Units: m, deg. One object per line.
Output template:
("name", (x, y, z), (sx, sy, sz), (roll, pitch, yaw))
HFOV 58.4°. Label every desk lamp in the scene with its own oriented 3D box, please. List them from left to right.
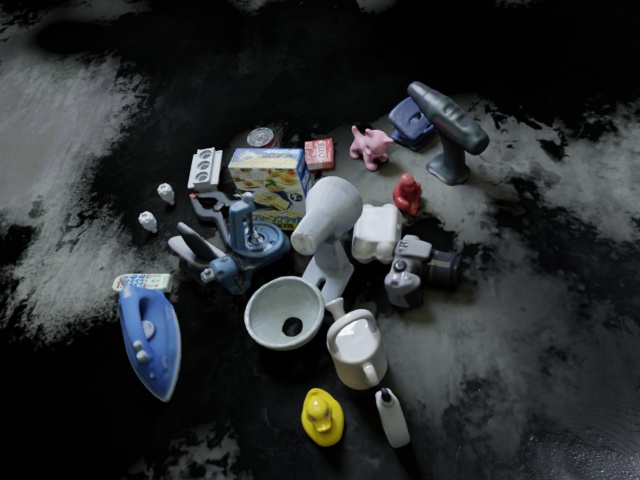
("desk lamp", (0.011, 0.004, 1.192), (0.117, 0.214, 0.203), (13, 56, 23))

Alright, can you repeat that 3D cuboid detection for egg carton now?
("egg carton", (0.128, -0.014, 1.273), (0.107, 0.069, 0.150), (-1, 52, 13))

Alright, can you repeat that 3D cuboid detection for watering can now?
("watering can", (0.059, 0.185, 1.051), (0.172, 0.194, 0.101), (34, 66, 33))

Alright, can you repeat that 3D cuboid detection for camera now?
("camera", (0.215, 0.061, 1.172), (0.136, 0.101, 0.143), (10, 55, 21))

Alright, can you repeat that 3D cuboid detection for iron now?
("iron", (-0.361, 0.196, 1.177), (0.118, 0.142, 0.257), (-23, 51, -5))

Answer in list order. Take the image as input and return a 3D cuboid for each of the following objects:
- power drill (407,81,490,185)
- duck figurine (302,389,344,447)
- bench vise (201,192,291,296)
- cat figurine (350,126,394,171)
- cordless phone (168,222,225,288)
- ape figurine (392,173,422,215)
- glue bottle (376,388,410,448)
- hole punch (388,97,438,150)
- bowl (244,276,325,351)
("power drill", (0.289, -0.238, 1.321), (0.076, 0.209, 0.228), (-36, 53, -15))
("duck figurine", (-0.001, 0.311, 1.035), (0.077, 0.086, 0.104), (-19, 50, -2))
("bench vise", (-0.163, 0.013, 1.223), (0.121, 0.220, 0.208), (22, 60, 28))
("cat figurine", (0.125, -0.241, 1.422), (0.067, 0.118, 0.127), (-38, 54, -17))
("cordless phone", (-0.286, 0.006, 1.281), (0.147, 0.185, 0.094), (28, 63, 30))
("ape figurine", (0.201, -0.114, 1.319), (0.078, 0.092, 0.076), (-35, 53, -14))
("glue bottle", (0.118, 0.288, 0.968), (0.037, 0.173, 0.078), (-23, 51, -4))
("hole punch", (0.240, -0.300, 1.458), (0.109, 0.091, 0.100), (-42, 55, -20))
("bowl", (-0.066, 0.163, 1.176), (0.167, 0.075, 0.167), (-7, 51, 8))
